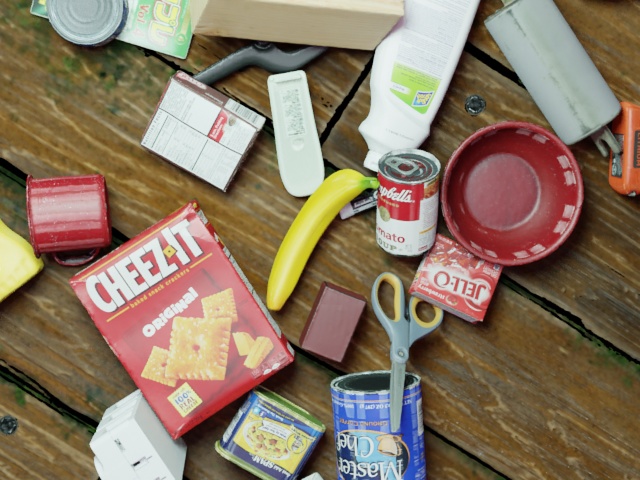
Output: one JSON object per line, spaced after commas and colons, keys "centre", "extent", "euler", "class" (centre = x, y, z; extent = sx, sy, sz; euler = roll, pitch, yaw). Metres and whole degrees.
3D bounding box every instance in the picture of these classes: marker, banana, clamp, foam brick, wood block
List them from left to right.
{"centre": [-0.071, -0.216, 1.184], "extent": [0.171, 0.039, 0.120], "euler": [11, 109, -7], "class": "clamp"}
{"centre": [-0.026, -0.266, 1.119], "extent": [0.205, 0.091, 0.090], "euler": [2, 74, -19], "class": "wood block"}
{"centre": [-0.008, -0.011, 1.191], "extent": [0.037, 0.069, 0.198], "euler": [28, 112, -22], "class": "banana"}
{"centre": [0.014, 0.093, 1.211], "extent": [0.051, 0.053, 0.078], "euler": [22, 94, -5], "class": "foam brick"}
{"centre": [0.078, -0.054, 1.217], "extent": [0.121, 0.020, 0.020], "euler": [-21, 96, -1], "class": "marker"}

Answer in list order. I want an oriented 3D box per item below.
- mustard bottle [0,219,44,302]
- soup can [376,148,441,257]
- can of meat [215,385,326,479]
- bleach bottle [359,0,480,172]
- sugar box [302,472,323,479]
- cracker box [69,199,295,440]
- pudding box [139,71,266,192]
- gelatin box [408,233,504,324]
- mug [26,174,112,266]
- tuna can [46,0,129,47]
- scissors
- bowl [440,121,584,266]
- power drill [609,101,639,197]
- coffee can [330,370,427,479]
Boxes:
{"centre": [-0.400, -0.016, 1.175], "extent": [0.096, 0.058, 0.191], "euler": [-37, 96, 6], "class": "mustard bottle"}
{"centre": [0.096, -0.040, 1.175], "extent": [0.068, 0.068, 0.102], "euler": [-3, 127, -3], "class": "soup can"}
{"centre": [-0.055, 0.225, 1.218], "extent": [0.102, 0.057, 0.084], "euler": [31, 91, -6], "class": "can of meat"}
{"centre": [0.098, -0.197, 1.184], "extent": [0.102, 0.068, 0.251], "euler": [20, 96, -8], "class": "bleach bottle"}
{"centre": [-0.046, 0.338, 1.197], "extent": [0.176, 0.048, 0.093], "euler": [-34, 97, 32], "class": "sugar box"}
{"centre": [-0.151, 0.088, 1.192], "extent": [0.164, 0.072, 0.213], "euler": [-33, 96, 0], "class": "cracker box"}
{"centre": [-0.130, -0.119, 1.178], "extent": [0.113, 0.039, 0.090], "euler": [30, 116, -4], "class": "pudding box"}
{"centre": [0.156, 0.044, 1.215], "extent": [0.089, 0.030, 0.073], "euler": [25, 76, -6], "class": "gelatin box"}
{"centre": [-0.273, -0.019, 1.174], "extent": [0.081, 0.093, 0.117], "euler": [-5, 127, -8], "class": "mug"}
{"centre": [-0.253, -0.253, 1.159], "extent": [0.086, 0.034, 0.086], "euler": [0, 98, -2], "class": "tuna can"}
{"centre": [0.104, 0.123, 1.179], "extent": [0.096, 0.016, 0.202], "euler": [6, 52, -22], "class": "scissors"}
{"centre": [0.212, -0.053, 1.206], "extent": [0.162, 0.055, 0.162], "euler": [0, 95, -3], "class": "bowl"}
{"centre": [0.429, -0.116, 1.211], "extent": [0.187, 0.057, 0.184], "euler": [2, 95, -3], "class": "power drill"}
{"centre": [0.067, 0.227, 1.202], "extent": [0.103, 0.103, 0.140], "euler": [-4, 96, -3], "class": "coffee can"}
